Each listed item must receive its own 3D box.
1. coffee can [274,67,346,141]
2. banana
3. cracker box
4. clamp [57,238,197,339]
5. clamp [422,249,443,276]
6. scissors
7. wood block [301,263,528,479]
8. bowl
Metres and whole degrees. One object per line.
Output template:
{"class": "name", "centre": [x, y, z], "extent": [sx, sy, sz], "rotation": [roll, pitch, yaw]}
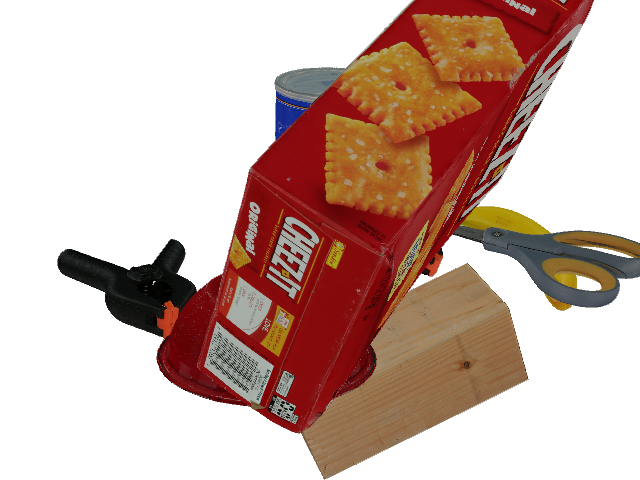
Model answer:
{"class": "coffee can", "centre": [0.010, -0.073, 0.946], "extent": [0.103, 0.140, 0.103], "rotation": [2, 23, -1]}
{"class": "banana", "centre": [0.202, 0.010, 1.069], "extent": [0.069, 0.037, 0.198], "rotation": [-34, 38, -14]}
{"class": "cracker box", "centre": [0.038, -0.029, 0.517], "extent": [0.072, 0.213, 0.164], "rotation": [34, -36, 10]}
{"class": "clamp", "centre": [-0.150, 0.038, 0.954], "extent": [0.120, 0.039, 0.172], "rotation": [-16, 31, -30]}
{"class": "clamp", "centre": [0.062, -0.033, 1.267], "extent": [0.164, 0.036, 0.210], "rotation": [-16, 51, -29]}
{"class": "scissors", "centre": [0.131, 0.010, 0.761], "extent": [0.202, 0.016, 0.096], "rotation": [6, 30, 15]}
{"class": "wood block", "centre": [0.070, 0.117, 0.967], "extent": [0.206, 0.091, 0.090], "rotation": [-24, 31, -6]}
{"class": "bowl", "centre": [-0.038, 0.060, 0.774], "extent": [0.162, 0.055, 0.162], "rotation": [2, 18, -1]}
